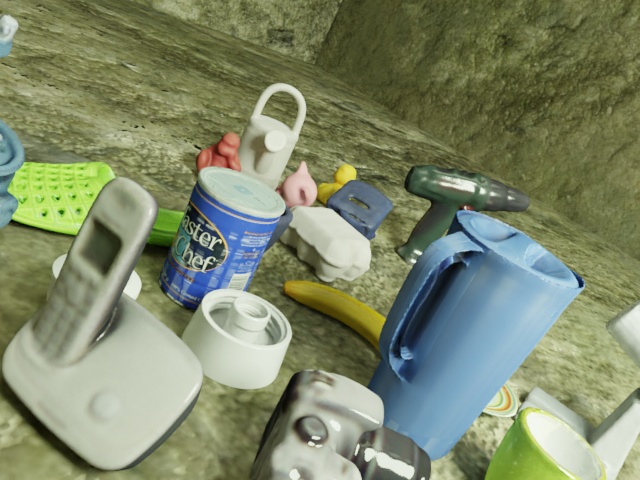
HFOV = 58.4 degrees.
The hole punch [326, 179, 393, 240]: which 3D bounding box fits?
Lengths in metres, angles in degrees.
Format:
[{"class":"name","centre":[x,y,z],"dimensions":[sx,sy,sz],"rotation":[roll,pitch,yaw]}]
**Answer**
[{"class":"hole punch","centre":[0.070,-0.053,1.070],"dimensions":[0.108,0.091,0.101],"rotation":[32,22,15]}]

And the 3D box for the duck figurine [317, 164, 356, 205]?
[{"class":"duck figurine","centre":[0.041,-0.116,1.189],"dimensions":[0.077,0.086,0.105],"rotation":[34,22,17]}]

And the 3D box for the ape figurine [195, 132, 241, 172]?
[{"class":"ape figurine","centre":[-0.170,-0.146,1.001],"dimensions":[0.078,0.092,0.076],"rotation":[27,21,1]}]

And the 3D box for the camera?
[{"class":"camera","centre":[0.023,0.178,0.461],"dimensions":[0.137,0.101,0.143],"rotation":[25,21,-4]}]

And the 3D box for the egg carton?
[{"class":"egg carton","centre":[0.008,0.003,0.895],"dimensions":[0.108,0.069,0.150],"rotation":[1,33,-49]}]

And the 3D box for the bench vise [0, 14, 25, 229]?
[{"class":"bench vise","centre":[-0.379,-0.133,0.548],"dimensions":[0.208,0.219,0.121],"rotation":[21,22,-15]}]

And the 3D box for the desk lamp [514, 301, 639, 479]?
[{"class":"desk lamp","centre":[0.386,0.193,0.695],"dimensions":[0.202,0.213,0.118],"rotation":[36,23,22]}]

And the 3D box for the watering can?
[{"class":"watering can","centre":[-0.089,-0.193,1.065],"dimensions":[0.101,0.194,0.172],"rotation":[11,26,-36]}]

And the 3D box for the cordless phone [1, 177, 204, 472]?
[{"class":"cordless phone","centre":[-0.145,0.059,0.423],"dimensions":[0.147,0.185,0.094],"rotation":[33,22,16]}]

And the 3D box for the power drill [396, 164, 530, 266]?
[{"class":"power drill","centre":[0.247,-0.038,1.078],"dimensions":[0.230,0.208,0.075],"rotation":[23,21,-8]}]

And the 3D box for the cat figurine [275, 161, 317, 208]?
[{"class":"cat figurine","centre":[-0.038,-0.077,0.961],"dimensions":[0.067,0.117,0.128],"rotation":[27,21,1]}]

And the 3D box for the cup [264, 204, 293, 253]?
[{"class":"cup","centre":[-0.107,-0.017,0.772],"dimensions":[0.118,0.095,0.091],"rotation":[22,21,-11]}]
